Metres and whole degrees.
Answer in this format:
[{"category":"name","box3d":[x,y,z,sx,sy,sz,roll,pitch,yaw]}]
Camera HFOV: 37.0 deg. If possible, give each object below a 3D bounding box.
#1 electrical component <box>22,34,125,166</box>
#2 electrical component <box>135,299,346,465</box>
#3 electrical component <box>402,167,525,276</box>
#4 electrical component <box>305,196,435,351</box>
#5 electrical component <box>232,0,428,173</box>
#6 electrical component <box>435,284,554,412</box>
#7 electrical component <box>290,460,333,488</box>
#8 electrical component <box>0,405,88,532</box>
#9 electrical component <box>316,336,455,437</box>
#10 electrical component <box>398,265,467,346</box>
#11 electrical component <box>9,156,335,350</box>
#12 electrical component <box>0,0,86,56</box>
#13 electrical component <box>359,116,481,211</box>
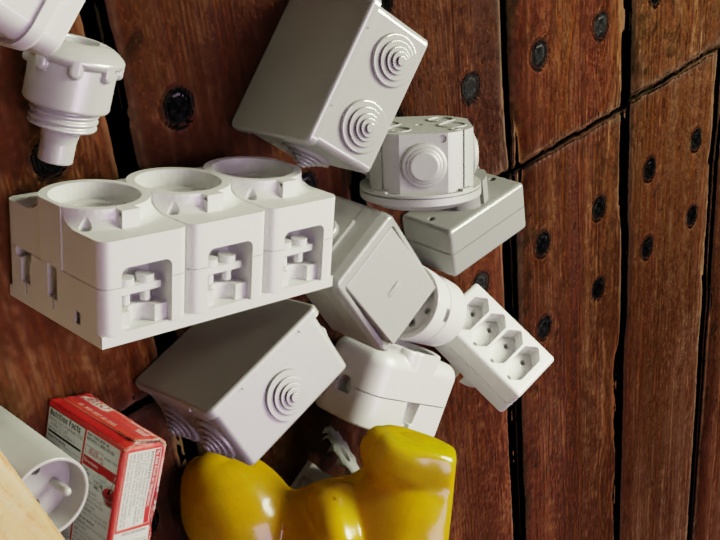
[{"category":"electrical component","box3d":[-0.144,-0.083,0.528,0.048,0.048,0.062,-3,116,-47]},{"category":"electrical component","box3d":[-0.069,0.061,0.631,0.099,0.100,0.048,-45,122,-25]},{"category":"electrical component","box3d":[0.074,-0.051,0.774,0.083,0.047,0.075,-33,128,-34]},{"category":"electrical component","box3d":[0.000,0.000,0.706,0.061,0.061,0.096,-52,137,-18]},{"category":"electrical component","box3d":[-0.017,-0.106,0.615,0.048,0.100,0.099,27,86,-36]},{"category":"electrical component","box3d":[0.093,0.067,0.833,0.047,0.083,0.075,-41,170,-29]},{"category":"electrical component","box3d":[-0.004,0.236,0.804,0.105,0.060,0.186,-55,138,-15]},{"category":"electrical component","box3d":[-0.179,0.117,0.550,0.043,0.077,0.079,-12,115,-45]},{"category":"electrical component","box3d":[0.021,0.080,0.769,0.095,0.054,0.059,17,94,-49]},{"category":"electrical component","box3d":[0.044,0.027,0.772,0.047,0.055,0.055,21,90,-53]},{"category":"electrical component","box3d":[-0.097,-0.018,0.571,0.150,0.089,0.061,-15,117,-43]},{"category":"electrical component","box3d":[-0.147,-0.156,0.467,0.057,0.078,0.113,32,82,-46]},{"category":"electrical component","box3d":[0.039,-0.071,0.705,0.080,0.080,0.051,-18,114,-42]}]
